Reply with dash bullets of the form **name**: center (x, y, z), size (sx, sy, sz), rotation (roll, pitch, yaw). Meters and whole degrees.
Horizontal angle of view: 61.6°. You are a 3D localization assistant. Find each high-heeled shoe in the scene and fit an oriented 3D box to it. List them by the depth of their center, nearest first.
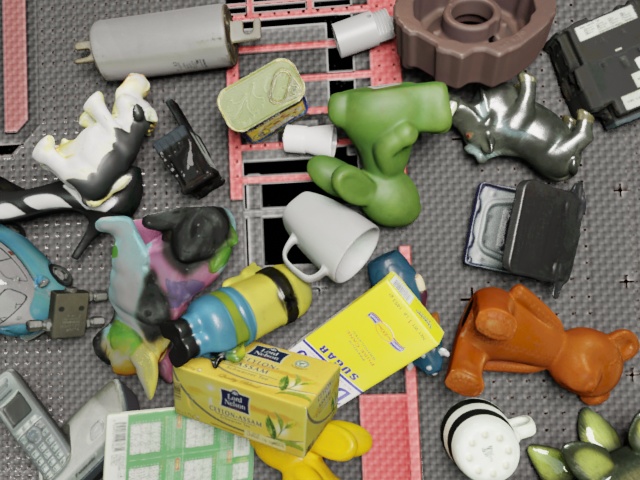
- **high-heeled shoe**: center (-0.355, -0.080, 0.687), size (0.249, 0.086, 0.145), rotation (30, 88, 0)

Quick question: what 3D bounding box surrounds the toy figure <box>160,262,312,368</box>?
- **toy figure**: center (-0.088, 0.086, 0.620), size (0.089, 0.180, 0.082), rotation (11, 113, 42)

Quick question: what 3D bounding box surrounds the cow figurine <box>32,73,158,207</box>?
- **cow figurine**: center (-0.248, -0.123, 0.648), size (0.098, 0.068, 0.167), rotation (43, 70, -10)

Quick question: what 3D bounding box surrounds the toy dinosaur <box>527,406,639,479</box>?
- **toy dinosaur**: center (0.325, 0.313, 0.610), size (0.471, 0.105, 0.198), rotation (-33, 78, -6)

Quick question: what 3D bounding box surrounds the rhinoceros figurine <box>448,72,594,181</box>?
- **rhinoceros figurine**: center (0.228, -0.138, 0.650), size (0.190, 0.073, 0.112), rotation (27, 100, 3)

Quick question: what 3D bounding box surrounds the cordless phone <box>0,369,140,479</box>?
- **cordless phone**: center (-0.318, 0.212, 0.672), size (0.146, 0.088, 0.184), rotation (-45, 81, 2)

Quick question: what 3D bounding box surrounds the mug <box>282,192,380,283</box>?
- **mug**: center (-0.001, -0.002, 0.649), size (0.109, 0.080, 0.107), rotation (-43, 63, -17)

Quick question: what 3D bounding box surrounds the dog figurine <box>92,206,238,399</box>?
- **dog figurine**: center (-0.186, 0.074, 0.656), size (0.192, 0.108, 0.219), rotation (-7, 92, 1)

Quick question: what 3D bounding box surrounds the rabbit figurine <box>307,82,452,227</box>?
- **rabbit figurine**: center (0.074, -0.090, 0.626), size (0.159, 0.121, 0.170), rotation (-15, 110, -22)

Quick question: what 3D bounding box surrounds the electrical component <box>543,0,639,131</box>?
- **electrical component**: center (0.352, -0.205, 0.645), size (0.115, 0.058, 0.134), rotation (-21, 87, 6)

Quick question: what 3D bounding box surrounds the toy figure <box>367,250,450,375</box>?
- **toy figure**: center (0.111, 0.088, 0.653), size (0.058, 0.064, 0.154), rotation (-27, 91, -35)

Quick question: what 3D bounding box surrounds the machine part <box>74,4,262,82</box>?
- **machine part**: center (-0.194, -0.247, 0.680), size (0.243, 0.079, 0.079), rotation (-5, 88, 4)

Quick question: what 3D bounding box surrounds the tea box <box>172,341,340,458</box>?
- **tea box**: center (-0.072, 0.171, 0.617), size (0.170, 0.098, 0.068), rotation (9, 109, 21)

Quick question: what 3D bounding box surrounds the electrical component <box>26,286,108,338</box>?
- **electrical component**: center (-0.316, 0.090, 0.674), size (0.021, 0.094, 0.063), rotation (15, 99, 46)

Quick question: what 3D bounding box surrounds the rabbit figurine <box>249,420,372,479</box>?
- **rabbit figurine**: center (-0.017, 0.274, 0.631), size (0.162, 0.121, 0.173), rotation (-38, 66, 9)

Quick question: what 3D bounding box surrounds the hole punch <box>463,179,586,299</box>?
- **hole punch**: center (0.242, -0.010, 0.642), size (0.116, 0.092, 0.142), rotation (13, 86, -26)

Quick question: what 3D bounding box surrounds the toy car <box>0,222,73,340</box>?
- **toy car**: center (-0.400, 0.048, 0.673), size (0.109, 0.103, 0.161), rotation (-40, 88, 1)

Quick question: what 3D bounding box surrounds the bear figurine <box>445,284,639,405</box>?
- **bear figurine**: center (0.255, 0.134, 0.610), size (0.196, 0.132, 0.120), rotation (26, 116, 9)

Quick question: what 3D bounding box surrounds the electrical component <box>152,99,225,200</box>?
- **electrical component**: center (-0.172, -0.114, 0.675), size (0.048, 0.075, 0.119), rotation (-33, 90, 2)

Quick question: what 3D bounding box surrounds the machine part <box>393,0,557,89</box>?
- **machine part**: center (0.176, -0.251, 0.627), size (0.179, 0.056, 0.179), rotation (-4, 57, 6)
